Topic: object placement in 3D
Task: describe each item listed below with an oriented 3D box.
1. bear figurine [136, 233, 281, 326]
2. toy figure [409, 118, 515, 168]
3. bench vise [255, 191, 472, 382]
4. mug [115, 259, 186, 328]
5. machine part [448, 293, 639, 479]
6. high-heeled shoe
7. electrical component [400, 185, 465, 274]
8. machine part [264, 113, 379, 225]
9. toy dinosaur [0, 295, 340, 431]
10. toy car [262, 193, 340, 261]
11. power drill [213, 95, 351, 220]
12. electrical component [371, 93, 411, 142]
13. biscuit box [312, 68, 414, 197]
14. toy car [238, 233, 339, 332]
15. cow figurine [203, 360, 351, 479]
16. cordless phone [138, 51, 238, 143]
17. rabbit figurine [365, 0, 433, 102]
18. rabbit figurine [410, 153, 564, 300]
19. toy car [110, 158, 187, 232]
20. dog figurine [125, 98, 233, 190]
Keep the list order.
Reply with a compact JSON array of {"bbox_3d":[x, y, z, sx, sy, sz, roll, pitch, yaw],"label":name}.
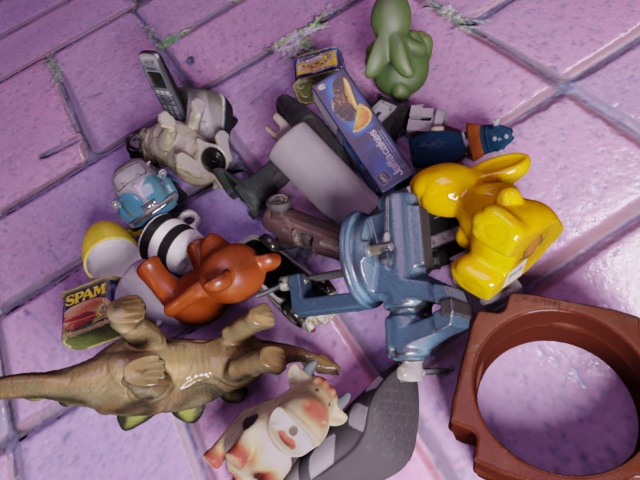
[{"bbox_3d":[-0.146,0.038,0.696,0.120,0.196,0.132,-26,78,-35],"label":"bear figurine"},{"bbox_3d":[0.215,-0.148,0.821,0.155,0.064,0.058,-9,41,13],"label":"toy figure"},{"bbox_3d":[0.053,0.061,0.647,0.241,0.129,0.223,-11,84,31],"label":"bench vise"},{"bbox_3d":[-0.240,0.093,0.791,0.107,0.080,0.109,21,59,12],"label":"mug"},{"bbox_3d":[0.252,0.169,0.571,0.202,0.087,0.201,9,59,25],"label":"machine part"},{"bbox_3d":[0.022,0.243,0.627,0.145,0.086,0.249,-23,19,46],"label":"high-heeled shoe"},{"bbox_3d":[0.162,-0.027,0.758,0.115,0.058,0.134,-19,52,2],"label":"electrical component"},{"bbox_3d":[0.007,-0.088,0.792,0.079,0.079,0.243,-44,89,-14],"label":"machine part"},{"bbox_3d":[-0.204,0.160,0.635,0.471,0.198,0.105,4,51,-17],"label":"toy dinosaur"},{"bbox_3d":[-0.002,-0.002,0.771,0.202,0.089,0.053,23,47,29],"label":"toy car"},{"bbox_3d":[-0.073,-0.140,0.910,0.207,0.085,0.232,-34,55,-16],"label":"power drill"},{"bbox_3d":[0.093,-0.185,0.898,0.075,0.047,0.119,28,69,32],"label":"electrical component"},{"bbox_3d":[0.065,-0.161,0.828,0.063,0.059,0.202,-32,82,-2],"label":"biscuit box"},{"bbox_3d":[-0.053,0.057,0.772,0.073,0.056,0.202,-43,56,-18],"label":"toy car"},{"bbox_3d":[-0.044,0.209,0.591,0.085,0.195,0.127,43,54,-2],"label":"cow figurine"},{"bbox_3d":[-0.241,-0.264,0.980,0.147,0.184,0.089,15,57,27],"label":"cordless phone"},{"bbox_3d":[0.119,-0.331,0.915,0.121,0.170,0.159,2,56,20],"label":"rabbit figurine"},{"bbox_3d":[0.192,-0.043,0.640,0.162,0.121,0.173,-36,54,-23],"label":"rabbit figurine"},{"bbox_3d":[-0.293,-0.087,0.897,0.109,0.102,0.162,-33,20,-3],"label":"toy car"},{"bbox_3d":[-0.260,-0.146,0.978,0.121,0.172,0.191,-24,2,-42],"label":"dog figurine"}]
